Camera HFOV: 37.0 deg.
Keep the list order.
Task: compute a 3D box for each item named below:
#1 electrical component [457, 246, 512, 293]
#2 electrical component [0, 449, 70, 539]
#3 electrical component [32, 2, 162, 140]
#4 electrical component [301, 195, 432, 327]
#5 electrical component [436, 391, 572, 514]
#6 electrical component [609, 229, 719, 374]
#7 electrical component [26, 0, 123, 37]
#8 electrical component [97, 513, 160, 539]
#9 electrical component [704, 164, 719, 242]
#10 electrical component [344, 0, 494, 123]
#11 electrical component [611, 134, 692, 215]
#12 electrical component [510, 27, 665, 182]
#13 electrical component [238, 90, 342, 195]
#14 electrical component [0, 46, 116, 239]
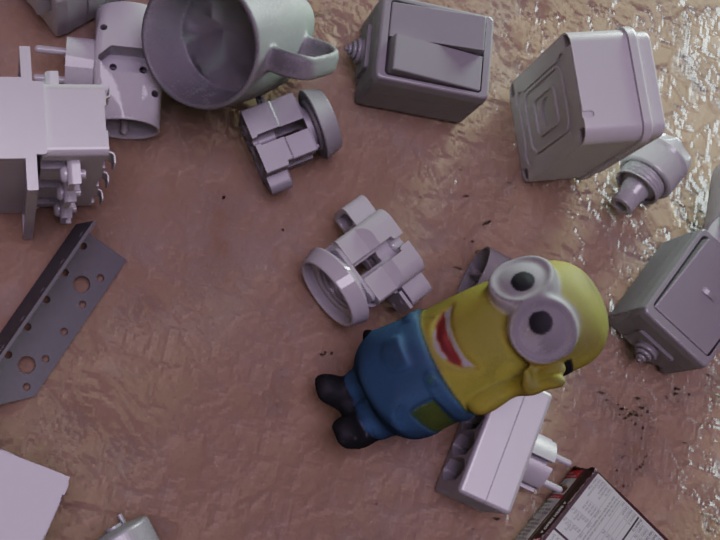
[{"bbox_3d":[0.111,0.022,0.730,0.081,0.043,0.043,28,74,-9],"label":"electrical component"},{"bbox_3d":[-0.234,0.169,0.596,0.089,0.062,0.150,24,74,-10],"label":"electrical component"},{"bbox_3d":[-0.165,-0.127,0.680,0.079,0.043,0.077,3,79,-15],"label":"electrical component"},{"bbox_3d":[0.000,0.000,0.696,0.057,0.058,0.078,-37,91,-21],"label":"electrical component"},{"bbox_3d":[0.104,0.121,0.708,0.076,0.047,0.083,26,74,-10],"label":"electrical component"},{"bbox_3d":[0.225,0.027,0.752,0.062,0.061,0.096,42,72,-5],"label":"electrical component"},{"bbox_3d":[-0.198,-0.204,0.675,0.061,0.062,0.096,-36,91,-18],"label":"electrical component"},{"bbox_3d":[-0.130,0.182,0.634,0.040,0.040,0.078,-27,88,-19],"label":"electrical component"},{"bbox_3d":[0.297,-0.044,0.769,0.099,0.099,0.064,12,70,-13],"label":"electrical component"},{"bbox_3d":[0.038,-0.145,0.731,0.096,0.061,0.061,9,78,-14],"label":"electrical component"},{"bbox_3d":[0.205,-0.067,0.774,0.043,0.043,0.062,44,73,-4],"label":"electrical component"},{"bbox_3d":[0.152,-0.109,0.730,0.057,0.113,0.078,-6,81,-14],"label":"electrical component"},{"bbox_3d":[-0.045,-0.090,0.706,0.055,0.048,0.066,-23,87,-11],"label":"electrical component"},{"bbox_3d":[-0.180,-0.069,0.624,0.063,0.121,0.078,-3,80,-19],"label":"electrical component"}]
